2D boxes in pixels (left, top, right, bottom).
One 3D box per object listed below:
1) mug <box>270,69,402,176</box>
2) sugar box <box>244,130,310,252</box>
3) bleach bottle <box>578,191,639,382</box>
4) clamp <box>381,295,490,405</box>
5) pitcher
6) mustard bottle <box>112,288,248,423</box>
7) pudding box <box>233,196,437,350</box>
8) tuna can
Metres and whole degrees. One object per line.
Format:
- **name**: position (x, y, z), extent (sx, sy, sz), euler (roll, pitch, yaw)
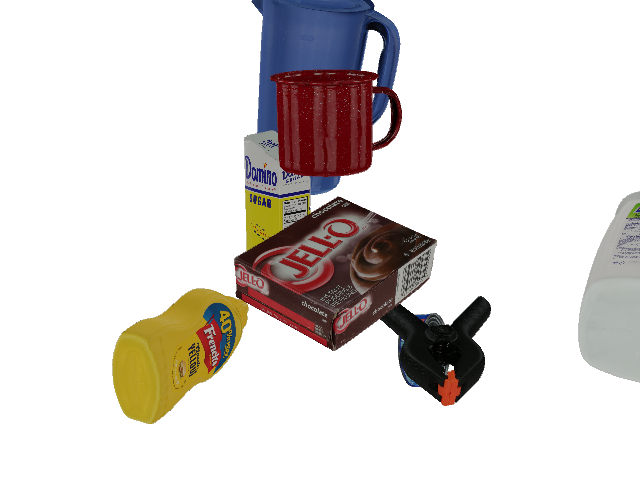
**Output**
- **mug**: position (0.015, -0.103, 0.923), extent (0.117, 0.081, 0.093), euler (-7, 16, -20)
- **sugar box**: position (-0.049, -0.025, 1.192), extent (0.048, 0.176, 0.093), euler (-15, 28, -25)
- **bleach bottle**: position (0.237, 0.013, 0.704), extent (0.103, 0.068, 0.250), euler (9, 22, 20)
- **clamp**: position (0.123, 0.097, 1.026), extent (0.120, 0.039, 0.171), euler (-7, 31, -7)
- **pitcher**: position (-0.005, -0.181, 1.299), extent (0.144, 0.243, 0.149), euler (-6, 28, -25)
- **mustard bottle**: position (-0.130, 0.102, 1.080), extent (0.058, 0.096, 0.191), euler (10, 23, 26)
- **pudding box**: position (0.011, 0.019, 0.728), extent (0.090, 0.039, 0.113), euler (27, 39, 32)
- **tuna can**: position (0.120, 0.128, 1.239), extent (0.034, 0.086, 0.086), euler (-5, -2, 26)
